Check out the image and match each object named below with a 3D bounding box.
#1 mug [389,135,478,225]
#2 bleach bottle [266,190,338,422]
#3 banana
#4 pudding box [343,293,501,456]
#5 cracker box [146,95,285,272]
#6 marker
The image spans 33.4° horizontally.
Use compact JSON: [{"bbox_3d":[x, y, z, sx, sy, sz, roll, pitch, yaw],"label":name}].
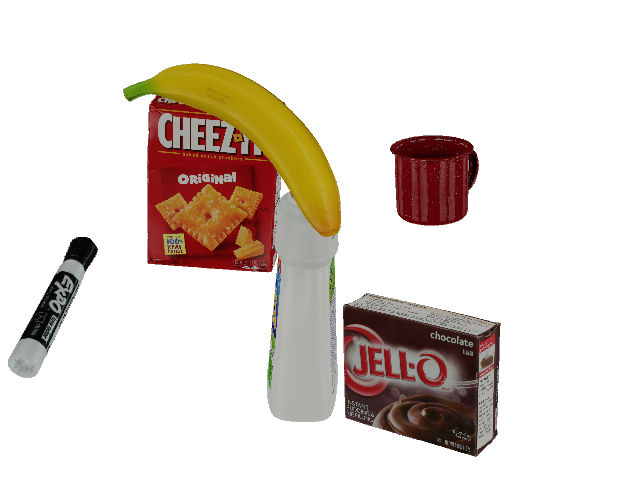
[{"bbox_3d":[0.135,-0.071,1.216,0.117,0.081,0.093,-20,28,-36],"label":"mug"},{"bbox_3d":[-0.014,0.042,0.956,0.068,0.251,0.102,2,36,-1],"label":"bleach bottle"},{"bbox_3d":[-0.051,-0.080,0.801,0.198,0.069,0.037,34,-7,13],"label":"banana"},{"bbox_3d":[0.070,0.092,0.756,0.114,0.090,0.039,10,21,33],"label":"pudding box"},{"bbox_3d":[-0.134,-0.071,1.350,0.164,0.214,0.072,5,22,2],"label":"cracker box"},{"bbox_3d":[-0.167,0.038,0.675,0.020,0.020,0.121,0,38,11],"label":"marker"}]
